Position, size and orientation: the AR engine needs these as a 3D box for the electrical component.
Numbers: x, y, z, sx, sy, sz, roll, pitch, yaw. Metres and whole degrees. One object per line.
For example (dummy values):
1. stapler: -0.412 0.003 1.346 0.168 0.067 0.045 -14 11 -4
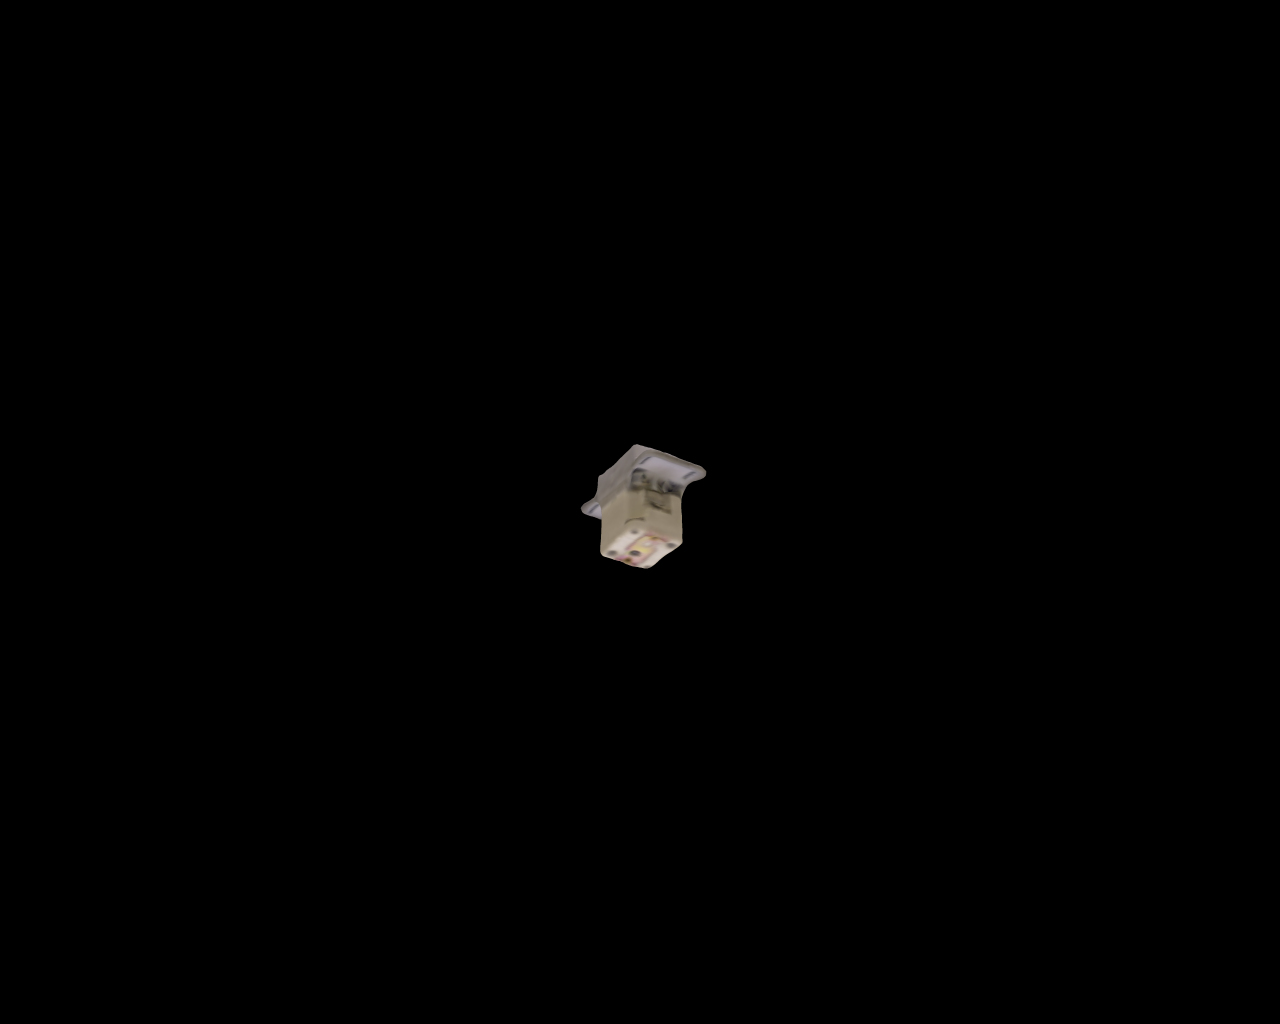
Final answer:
1. electrical component: 0.001 -0.003 0.650 0.042 0.064 0.081 18 -35 -27
